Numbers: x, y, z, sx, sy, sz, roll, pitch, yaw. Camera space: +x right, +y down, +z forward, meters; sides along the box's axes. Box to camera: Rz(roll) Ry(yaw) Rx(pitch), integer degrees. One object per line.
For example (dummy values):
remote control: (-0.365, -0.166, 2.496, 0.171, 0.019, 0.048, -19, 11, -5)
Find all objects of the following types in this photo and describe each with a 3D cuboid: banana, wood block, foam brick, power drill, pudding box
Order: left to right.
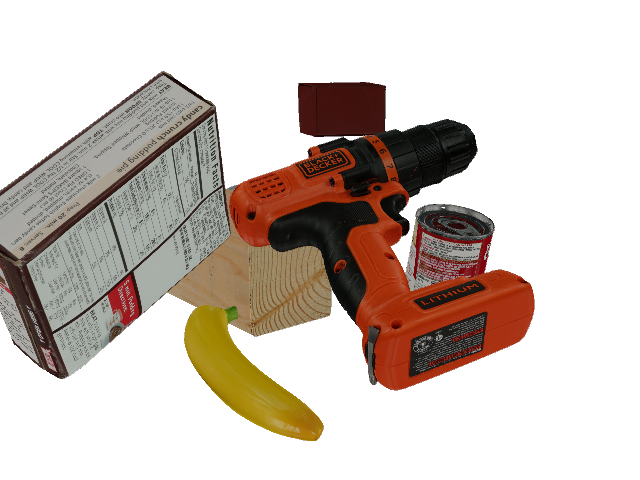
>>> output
pudding box: (-0.091, -0.006, 0.463, 0.039, 0.090, 0.113, 32, 59, 24)
wood block: (-0.087, 0.012, 1.011, 0.090, 0.090, 0.206, -13, 20, -36)
banana: (-0.065, 0.097, 0.843, 0.069, 0.037, 0.198, -8, 29, -22)
foam brick: (0.022, -0.133, 1.083, 0.078, 0.051, 0.053, -3, 13, -19)
power drill: (0.055, -0.001, 0.688, 0.184, 0.057, 0.188, -21, 45, -16)

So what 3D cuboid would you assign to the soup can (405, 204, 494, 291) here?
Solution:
soup can: (0.108, 0.028, 0.923, 0.068, 0.102, 0.068, 7, 24, -3)

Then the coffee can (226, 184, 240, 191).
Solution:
coffee can: (-0.071, 0.015, 1.263, 0.103, 0.140, 0.103, 2, 26, -1)
